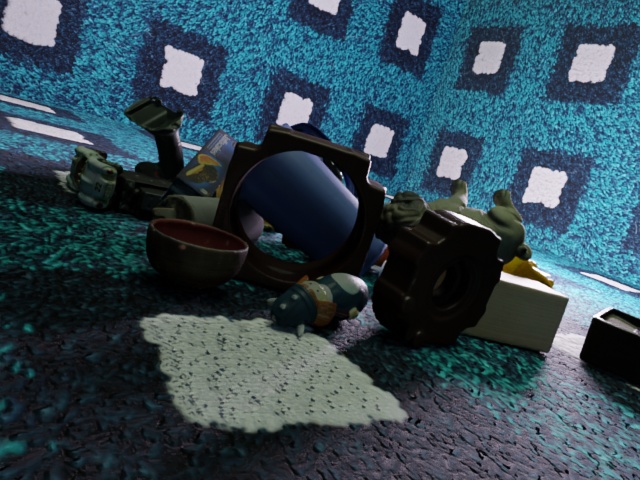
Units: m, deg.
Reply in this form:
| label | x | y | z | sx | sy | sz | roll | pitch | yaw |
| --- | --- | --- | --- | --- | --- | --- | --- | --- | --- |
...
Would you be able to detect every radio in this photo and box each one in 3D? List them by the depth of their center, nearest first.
| label | x | y | z | sx | sy | sz | roll | pitch | yaw |
| --- | --- | --- | --- | --- | --- | --- | --- | --- | --- |
| radio | 0.506 | 0.170 | 0.858 | 0.131 | 0.073 | 0.229 | 23 | 12 | 33 |

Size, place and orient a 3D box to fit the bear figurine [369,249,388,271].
| label | x | y | z | sx | sy | sz | roll | pitch | yaw |
| --- | --- | --- | --- | --- | --- | --- | --- | --- | --- |
| bear figurine | 0.157 | 0.009 | 1.006 | 0.196 | 0.131 | 0.120 | 5 | 28 | -29 |

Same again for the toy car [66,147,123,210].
| label | x | y | z | sx | sy | sz | roll | pitch | yaw |
| --- | --- | --- | --- | --- | --- | --- | --- | --- | --- |
| toy car | -0.371 | -0.104 | 0.873 | 0.056 | 0.073 | 0.202 | 14 | 10 | -36 |

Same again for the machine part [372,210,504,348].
| label | x | y | z | sx | sy | sz | roll | pitch | yaw |
| --- | --- | --- | --- | --- | --- | --- | --- | --- | --- |
| machine part | 0.149 | 0.050 | 0.659 | 0.179 | 0.179 | 0.056 | 10 | 15 | -37 |

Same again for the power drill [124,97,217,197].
| label | x | y | z | sx | sy | sz | roll | pitch | yaw |
| --- | --- | --- | --- | --- | --- | --- | --- | --- | --- |
| power drill | -0.301 | -0.160 | 1.017 | 0.232 | 0.207 | 0.086 | 31 | 49 | 28 |

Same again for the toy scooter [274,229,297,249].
| label | x | y | z | sx | sy | sz | roll | pitch | yaw |
| --- | --- | --- | --- | --- | --- | --- | --- | --- | --- |
| toy scooter | -0.002 | -0.003 | 0.945 | 0.135 | 0.075 | 0.184 | 10 | 9 | -36 |

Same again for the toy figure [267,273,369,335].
| label | x | y | z | sx | sy | sz | roll | pitch | yaw |
| --- | --- | --- | --- | --- | --- | --- | --- | --- | --- |
| toy figure | 0.001 | 0.068 | 0.618 | 0.064 | 0.057 | 0.154 | 11 | 6 | 33 |

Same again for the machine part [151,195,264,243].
| label | x | y | z | sx | sy | sz | roll | pitch | yaw |
| --- | --- | --- | --- | --- | --- | --- | --- | --- | --- |
| machine part | -0.158 | -0.024 | 0.789 | 0.079 | 0.079 | 0.243 | 22 | 10 | 24 |

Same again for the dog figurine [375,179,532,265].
| label | x | y | z | sx | sy | sz | roll | pitch | yaw |
| --- | --- | --- | --- | --- | --- | --- | --- | --- | --- |
| dog figurine | 0.186 | -0.006 | 0.742 | 0.173 | 0.121 | 0.190 | 19 | 23 | 36 |

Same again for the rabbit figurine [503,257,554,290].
| label | x | y | z | sx | sy | sz | roll | pitch | yaw |
| --- | --- | --- | --- | --- | --- | --- | --- | --- | --- |
| rabbit figurine | 0.346 | 0.076 | 0.972 | 0.162 | 0.121 | 0.173 | 19 | 8 | -17 |

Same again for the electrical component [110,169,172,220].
| label | x | y | z | sx | sy | sz | roll | pitch | yaw |
| --- | --- | --- | --- | --- | --- | --- | --- | --- | --- |
| electrical component | -0.287 | -0.074 | 0.899 | 0.115 | 0.058 | 0.134 | 7 | 14 | -38 |

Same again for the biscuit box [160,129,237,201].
| label | x | y | z | sx | sy | sz | roll | pitch | yaw |
| --- | --- | --- | --- | --- | --- | --- | --- | --- | --- |
| biscuit box | -0.190 | -0.114 | 0.900 | 0.063 | 0.059 | 0.203 | 37 | 32 | -13 |

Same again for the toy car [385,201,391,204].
| label | x | y | z | sx | sy | sz | roll | pitch | yaw |
| --- | --- | --- | --- | --- | --- | --- | --- | --- | --- |
| toy car | 0.195 | -0.041 | 1.293 | 0.161 | 0.103 | 0.109 | 40 | 1 | -22 |

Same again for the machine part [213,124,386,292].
| label | x | y | z | sx | sy | sz | roll | pitch | yaw |
| --- | --- | --- | --- | --- | --- | --- | --- | --- | --- |
| machine part | -0.029 | -0.037 | 0.706 | 0.201 | 0.201 | 0.087 | 16 | 16 | -6 |

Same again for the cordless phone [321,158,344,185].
| label | x | y | z | sx | sy | sz | roll | pitch | yaw |
| --- | --- | --- | --- | --- | --- | --- | --- | --- | --- |
| cordless phone | 0.013 | -0.103 | 1.044 | 0.089 | 0.146 | 0.184 | -22 | -21 | 11 |
